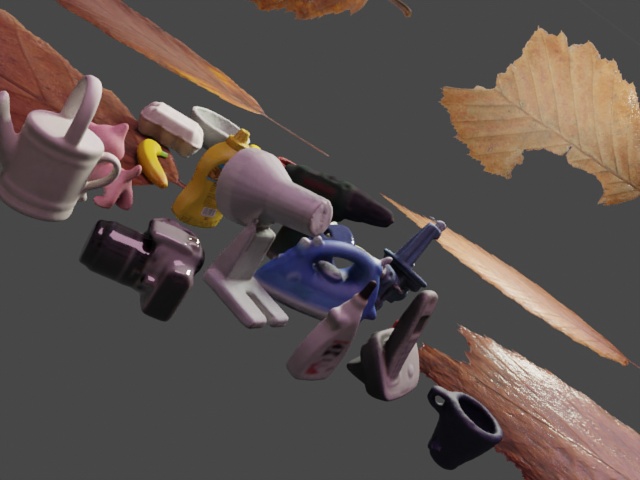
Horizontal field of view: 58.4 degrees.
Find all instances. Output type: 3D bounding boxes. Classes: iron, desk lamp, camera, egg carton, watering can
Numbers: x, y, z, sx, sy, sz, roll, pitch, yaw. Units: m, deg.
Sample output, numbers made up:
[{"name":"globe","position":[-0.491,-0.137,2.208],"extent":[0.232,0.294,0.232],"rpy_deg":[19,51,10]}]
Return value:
[{"name":"iron","position":[0.010,0.055,1.008],"extent":[0.259,0.141,0.118],"rpy_deg":[22,21,-37]},{"name":"desk lamp","position":[-0.086,-0.009,0.876],"extent":[0.202,0.213,0.118],"rpy_deg":[43,19,26]},{"name":"camera","position":[-0.227,0.013,0.743],"extent":[0.137,0.100,0.143],"rpy_deg":[27,18,-23]},{"name":"egg carton","position":[-0.338,-0.254,1.309],"extent":[0.151,0.069,0.107],"rpy_deg":[29,18,-19]},{"name":"watering can","position":[-0.344,-0.130,0.748],"extent":[0.100,0.194,0.173],"rpy_deg":[45,19,30]}]

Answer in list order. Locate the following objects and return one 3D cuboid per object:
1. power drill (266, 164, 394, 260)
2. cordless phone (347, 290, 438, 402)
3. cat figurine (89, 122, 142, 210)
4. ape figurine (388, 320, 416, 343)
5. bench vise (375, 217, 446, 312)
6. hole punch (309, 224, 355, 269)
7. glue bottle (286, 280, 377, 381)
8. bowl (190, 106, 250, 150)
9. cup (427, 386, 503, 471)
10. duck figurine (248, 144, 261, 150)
[{"name":"power drill","position":[-0.003,-0.030,1.099],"extent":[0.229,0.208,0.076],"rpy_deg":[36,17,4]},{"name":"cordless phone","position":[0.143,0.158,0.905],"extent":[0.094,0.185,0.148],"rpy_deg":[42,18,23]},{"name":"cat figurine","position":[-0.330,-0.127,0.900],"extent":[0.127,0.117,0.067],"rpy_deg":[40,18,17]},{"name":"ape figurine","position":[0.147,0.172,1.035],"extent":[0.078,0.092,0.076],"rpy_deg":[22,21,-36]},{"name":"bench vise","position":[0.184,0.053,1.206],"extent":[0.121,0.219,0.208],"rpy_deg":[37,17,8]},{"name":"hole punch","position":[0.011,0.004,1.234],"extent":[0.101,0.091,0.108],"rpy_deg":[27,19,-25]},{"name":"glue bottle","position":[0.026,0.123,0.798],"extent":[0.078,0.173,0.037],"rpy_deg":[13,27,-51]},{"name":"bowl","position":[-0.269,-0.268,1.472],"extent":[0.168,0.074,0.167],"rpy_deg":[32,17,-11]},{"name":"cup","position":[0.189,0.276,0.828],"extent":[0.117,0.095,0.092],"rpy_deg":[37,17,8]},{"name":"duck figurine","position":[-0.177,-0.200,1.439],"extent":[0.077,0.086,0.104],"rpy_deg":[34,17,-2]}]
